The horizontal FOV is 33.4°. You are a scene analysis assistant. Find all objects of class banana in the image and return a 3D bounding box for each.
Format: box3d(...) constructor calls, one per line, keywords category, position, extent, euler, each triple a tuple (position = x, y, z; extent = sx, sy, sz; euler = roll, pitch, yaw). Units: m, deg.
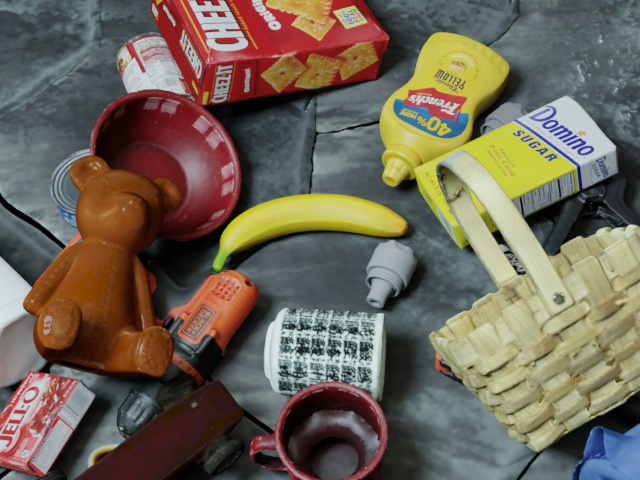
box3d(category="banana", position=(-0.015, -0.014, 1.061), extent=(0.197, 0.037, 0.069), euler=(-13, 67, -4))

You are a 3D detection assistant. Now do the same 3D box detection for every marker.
box3d(category="marker", position=(0.185, 0.026, 1.004), extent=(0.020, 0.020, 0.121), euler=(-23, 37, -11))

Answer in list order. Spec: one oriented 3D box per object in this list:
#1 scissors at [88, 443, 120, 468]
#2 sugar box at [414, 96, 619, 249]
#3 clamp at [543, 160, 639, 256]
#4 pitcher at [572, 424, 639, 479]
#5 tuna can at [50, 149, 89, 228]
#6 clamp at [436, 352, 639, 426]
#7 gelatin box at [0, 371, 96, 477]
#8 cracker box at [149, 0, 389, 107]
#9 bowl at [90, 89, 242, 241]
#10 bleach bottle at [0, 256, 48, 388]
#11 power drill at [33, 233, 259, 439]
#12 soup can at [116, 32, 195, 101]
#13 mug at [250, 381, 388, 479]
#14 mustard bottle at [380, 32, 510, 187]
box3d(category="scissors", position=(-0.118, 0.235, 0.911), extent=(0.202, 0.016, 0.096), euler=(19, 61, 16))
box3d(category="sugar box", position=(0.192, -0.069, 1.048), extent=(0.176, 0.048, 0.093), euler=(-28, 49, -1))
box3d(category="clamp", position=(0.258, -0.034, 1.050), extent=(0.120, 0.039, 0.171), euler=(-7, 49, -6))
box3d(category="pitcher", position=(0.338, 0.181, 0.856), extent=(0.242, 0.149, 0.145), euler=(-30, 44, -19))
box3d(category="tuna can", position=(-0.233, -0.052, 1.103), extent=(0.086, 0.034, 0.086), euler=(-2, 56, 3))
box3d(category="clamp", position=(0.211, 0.111, 0.957), extent=(0.210, 0.036, 0.164), euler=(-9, 56, 0))
box3d(category="gelatin box", position=(-0.252, 0.162, 0.945), extent=(0.073, 0.030, 0.089), euler=(2, 51, 39))
box3d(category="cracker box", position=(-0.057, -0.237, 1.161), extent=(0.213, 0.072, 0.164), euler=(-12, 55, -25))
box3d(category="bowl", position=(-0.162, -0.067, 1.070), extent=(0.161, 0.055, 0.162), euler=(12, 65, -28))
box3d(category="bleach bottle", position=(-0.349, 0.025, 1.020), extent=(0.067, 0.103, 0.251), euler=(-24, 54, -38))
box3d(category="power drill", position=(-0.177, 0.076, 1.000), extent=(0.188, 0.057, 0.184), euler=(29, 66, 20))
box3d(category="soup can", position=(-0.174, -0.166, 1.155), extent=(0.068, 0.068, 0.102), euler=(-21, 57, -10))
box3d(category="mug", position=(-0.001, 0.179, 0.900), extent=(0.117, 0.081, 0.093), euler=(-4, 56, 1))
box3d(category="mustard bottle", position=(0.117, -0.129, 1.113), extent=(0.096, 0.058, 0.191), euler=(28, 63, 12))
